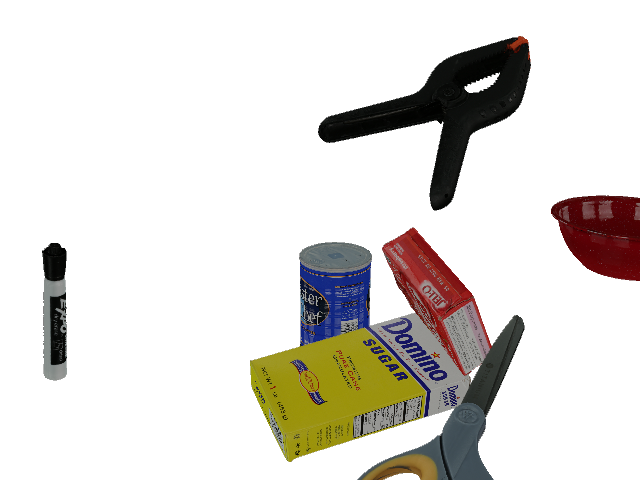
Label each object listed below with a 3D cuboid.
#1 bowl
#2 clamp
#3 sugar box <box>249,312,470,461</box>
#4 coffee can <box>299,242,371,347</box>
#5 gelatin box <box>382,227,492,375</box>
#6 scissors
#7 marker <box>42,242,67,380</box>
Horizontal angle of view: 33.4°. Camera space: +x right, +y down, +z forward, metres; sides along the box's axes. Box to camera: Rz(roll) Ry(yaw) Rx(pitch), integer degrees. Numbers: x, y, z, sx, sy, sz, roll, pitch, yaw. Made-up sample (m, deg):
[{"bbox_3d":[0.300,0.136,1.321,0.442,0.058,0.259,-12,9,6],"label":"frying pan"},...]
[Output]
[{"bbox_3d":[0.311,0.000,1.070,0.162,0.055,0.162,1,17,-1],"label":"bowl"},{"bbox_3d":[0.124,-0.116,0.979,0.209,0.036,0.165,-33,48,-14],"label":"clamp"},{"bbox_3d":[0.035,0.126,0.952,0.176,0.048,0.093,-17,46,-14],"label":"sugar box"},{"bbox_3d":[0.021,0.085,1.526,0.103,0.140,0.103,0,21,0],"label":"coffee can"},{"bbox_3d":[0.081,0.043,0.736,0.030,0.073,0.089,-34,-37,-3],"label":"gelatin box"},{"bbox_3d":[0.089,0.110,0.564,0.096,0.016,0.201,27,46,32],"label":"scissors"},{"bbox_3d":[-0.214,0.058,0.861,0.020,0.121,0.020,5,26,-3],"label":"marker"}]
